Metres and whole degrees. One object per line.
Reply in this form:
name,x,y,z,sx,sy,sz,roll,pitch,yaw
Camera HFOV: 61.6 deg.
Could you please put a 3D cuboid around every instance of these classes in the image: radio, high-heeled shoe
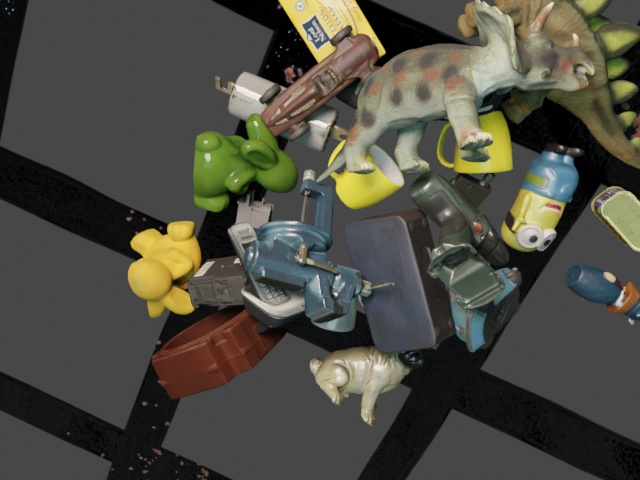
radio,0.132,0.067,0.891,0.131,0.073,0.229,-14,92,44
high-heeled shoe,0.143,-0.214,0.809,0.249,0.145,0.086,-1,107,7

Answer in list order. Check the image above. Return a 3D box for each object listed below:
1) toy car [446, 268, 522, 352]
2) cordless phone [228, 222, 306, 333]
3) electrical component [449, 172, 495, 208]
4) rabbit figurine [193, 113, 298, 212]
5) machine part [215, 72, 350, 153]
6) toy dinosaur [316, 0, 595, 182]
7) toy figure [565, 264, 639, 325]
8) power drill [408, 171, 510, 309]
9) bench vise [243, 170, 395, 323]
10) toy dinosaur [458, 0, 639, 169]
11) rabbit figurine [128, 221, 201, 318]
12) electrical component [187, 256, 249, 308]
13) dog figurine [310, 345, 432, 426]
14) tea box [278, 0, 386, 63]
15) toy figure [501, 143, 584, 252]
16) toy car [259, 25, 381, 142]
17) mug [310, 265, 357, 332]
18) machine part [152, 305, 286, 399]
toy car,0.268,0.102,0.914,0.103,0.162,0.109,25,140,40
cordless phone,-0.076,0.050,0.904,0.089,0.146,0.184,-31,81,44
electrical component,0.244,-0.084,0.888,0.063,0.021,0.094,25,133,-9
rabbit figurine,-0.116,-0.131,0.883,0.170,0.121,0.159,6,143,-9
machine part,-0.059,-0.208,0.879,0.243,0.079,0.079,22,110,1
toy dinosaur,0.136,-0.192,0.728,0.405,0.131,0.192,-4,83,38
toy figure,0.494,0.089,0.905,0.154,0.064,0.058,25,73,-5
power drill,0.229,0.008,0.821,0.232,0.207,0.086,44,125,-17
bench vise,-0.006,0.001,0.856,0.224,0.240,0.129,12,154,-14
toy dinosaur,0.355,-0.258,0.777,0.198,0.105,0.471,-34,103,9
rabbit figurine,-0.286,0.060,0.953,0.122,0.173,0.162,-5,103,6
electrical component,-0.156,0.072,0.967,0.134,0.115,0.058,-5,110,12
dog figurine,0.095,0.216,0.999,0.172,0.121,0.190,31,96,-6
tea box,0.019,-0.333,0.829,0.098,0.068,0.169,-33,102,17
toy figure,0.356,-0.065,0.863,0.082,0.089,0.180,17,102,4
toy car,-0.002,-0.228,0.798,0.202,0.053,0.089,-34,105,11
mug,0.021,0.099,0.975,0.110,0.081,0.107,15,100,14
machine part,-0.179,0.183,0.952,0.201,0.201,0.087,-25,97,29
